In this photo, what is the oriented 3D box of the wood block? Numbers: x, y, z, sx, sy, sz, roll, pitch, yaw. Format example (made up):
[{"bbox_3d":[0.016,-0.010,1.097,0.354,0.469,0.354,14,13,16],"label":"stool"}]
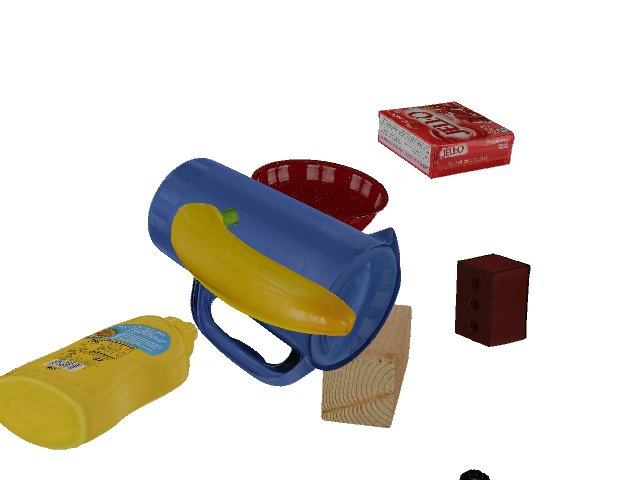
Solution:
[{"bbox_3d":[0.064,0.158,1.409,0.091,0.090,0.206,5,17,9],"label":"wood block"}]

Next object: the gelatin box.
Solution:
[{"bbox_3d":[0.097,-0.082,0.841,0.073,0.030,0.089,-10,27,-23],"label":"gelatin box"}]

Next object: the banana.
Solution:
[{"bbox_3d":[-0.050,0.011,0.673,0.069,0.037,0.198,-10,26,-24],"label":"banana"}]

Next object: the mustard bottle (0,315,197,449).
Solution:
[{"bbox_3d":[-0.163,0.103,0.861,0.096,0.058,0.191,6,18,30],"label":"mustard bottle"}]

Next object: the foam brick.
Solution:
[{"bbox_3d":[0.168,0.058,1.046,0.051,0.078,0.053,-11,19,-34],"label":"foam brick"}]

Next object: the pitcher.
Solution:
[{"bbox_3d":[-0.058,0.022,1.032,0.243,0.145,0.148,29,30,30],"label":"pitcher"}]

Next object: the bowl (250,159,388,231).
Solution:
[{"bbox_3d":[-0.005,-0.039,1.243,0.162,0.055,0.162,7,27,-4],"label":"bowl"}]

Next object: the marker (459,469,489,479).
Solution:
[{"bbox_3d":[0.093,0.190,0.679,0.020,0.121,0.020,1,36,-1],"label":"marker"}]
